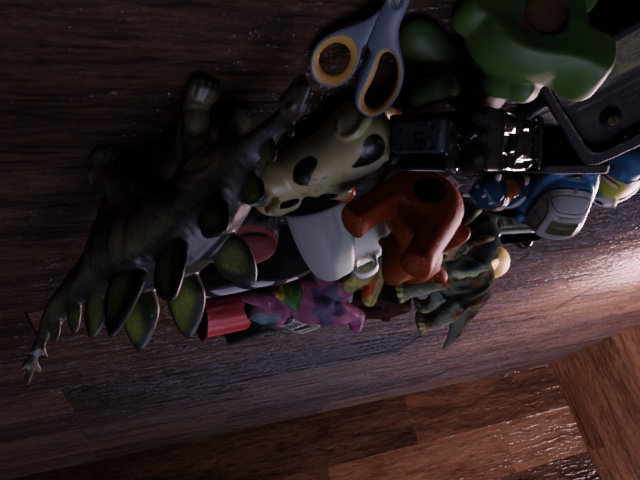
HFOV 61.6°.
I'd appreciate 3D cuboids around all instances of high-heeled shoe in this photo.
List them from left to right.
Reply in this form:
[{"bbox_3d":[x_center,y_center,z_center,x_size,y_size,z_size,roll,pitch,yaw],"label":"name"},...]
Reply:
[{"bbox_3d":[-0.107,0.047,0.819,0.249,0.086,0.145,-2,159,-23],"label":"high-heeled shoe"}]

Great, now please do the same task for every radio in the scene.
[{"bbox_3d":[0.342,-0.181,0.535,0.230,0.073,0.131,-26,120,25],"label":"radio"}]

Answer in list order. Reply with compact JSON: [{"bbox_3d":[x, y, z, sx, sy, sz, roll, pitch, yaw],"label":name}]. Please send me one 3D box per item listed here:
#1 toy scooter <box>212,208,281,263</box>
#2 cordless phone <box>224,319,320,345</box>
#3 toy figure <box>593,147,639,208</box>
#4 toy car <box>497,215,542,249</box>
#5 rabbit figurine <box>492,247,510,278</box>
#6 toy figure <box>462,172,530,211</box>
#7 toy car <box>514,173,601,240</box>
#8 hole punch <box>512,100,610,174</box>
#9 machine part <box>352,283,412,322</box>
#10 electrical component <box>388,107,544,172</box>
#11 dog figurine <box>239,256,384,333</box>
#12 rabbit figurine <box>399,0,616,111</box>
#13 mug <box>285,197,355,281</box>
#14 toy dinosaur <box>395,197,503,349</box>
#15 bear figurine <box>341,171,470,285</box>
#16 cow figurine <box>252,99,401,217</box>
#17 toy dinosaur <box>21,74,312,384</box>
[{"bbox_3d":[-0.121,-0.021,0.669,0.184,0.075,0.135,6,148,-31],"label":"toy scooter"},{"bbox_3d":[-0.089,0.160,1.038,0.147,0.089,0.184,-22,152,14],"label":"cordless phone"},{"bbox_3d":[0.460,-0.112,0.804,0.089,0.082,0.180,-12,153,-2],"label":"toy figure"},{"bbox_3d":[0.332,-0.017,0.959,0.202,0.056,0.073,-4,159,-20],"label":"toy car"},{"bbox_3d":[0.300,0.060,1.071,0.173,0.122,0.162,-29,146,-4],"label":"rabbit figurine"},{"bbox_3d":[0.256,-0.070,0.757,0.154,0.058,0.064,-18,142,-52],"label":"toy figure"},{"bbox_3d":[0.366,-0.054,0.818,0.109,0.103,0.161,6,154,1],"label":"toy car"},{"bbox_3d":[0.290,-0.127,0.685,0.142,0.092,0.116,-6,-172,-20],"label":"hole punch"},{"bbox_3d":[0.089,0.115,1.044,0.179,0.056,0.179,2,158,1],"label":"machine part"},{"bbox_3d":[0.134,-0.094,0.520,0.134,0.058,0.115,-6,-172,-43],"label":"electrical component"},{"bbox_3d":[-0.023,0.069,0.863,0.219,0.109,0.191,11,116,-22],"label":"dog figurine"},{"bbox_3d":[0.156,-0.159,0.496,0.159,0.121,0.170,-8,170,-7],"label":"rabbit figurine"},{"bbox_3d":[-0.001,-0.002,0.721,0.081,0.107,0.110,-29,-158,-32],"label":"mug"},{"bbox_3d":[0.231,0.064,0.910,0.192,0.131,0.404,-21,142,17],"label":"toy dinosaur"},{"bbox_3d":[0.100,0.008,0.644,0.132,0.120,0.195,-44,160,-26],"label":"bear figurine"},{"bbox_3d":[-0.005,-0.083,0.594,0.195,0.085,0.127,-31,157,35],"label":"cow figurine"},{"bbox_3d":[-0.174,0.000,0.536,0.471,0.198,0.105,-33,147,30],"label":"toy dinosaur"}]
